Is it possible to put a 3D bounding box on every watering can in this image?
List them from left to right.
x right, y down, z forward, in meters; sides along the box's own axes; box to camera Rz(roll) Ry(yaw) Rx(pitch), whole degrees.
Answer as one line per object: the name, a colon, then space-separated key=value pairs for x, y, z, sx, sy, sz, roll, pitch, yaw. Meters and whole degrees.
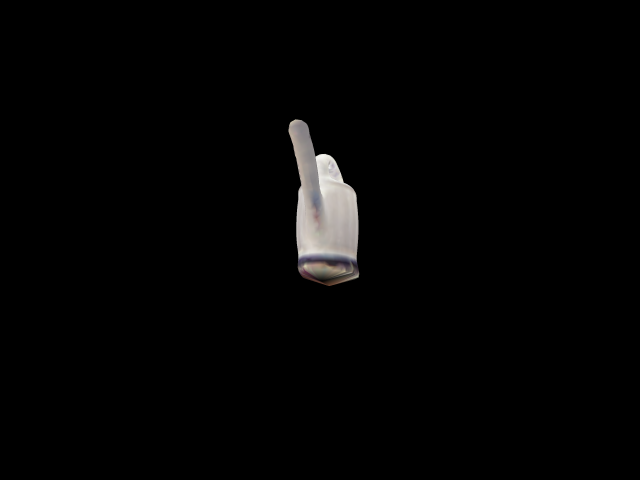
watering can: x=0.003 y=-0.043 z=0.850 sx=0.104 sy=0.227 sz=0.344 roll=-4 pitch=-14 yaw=14
